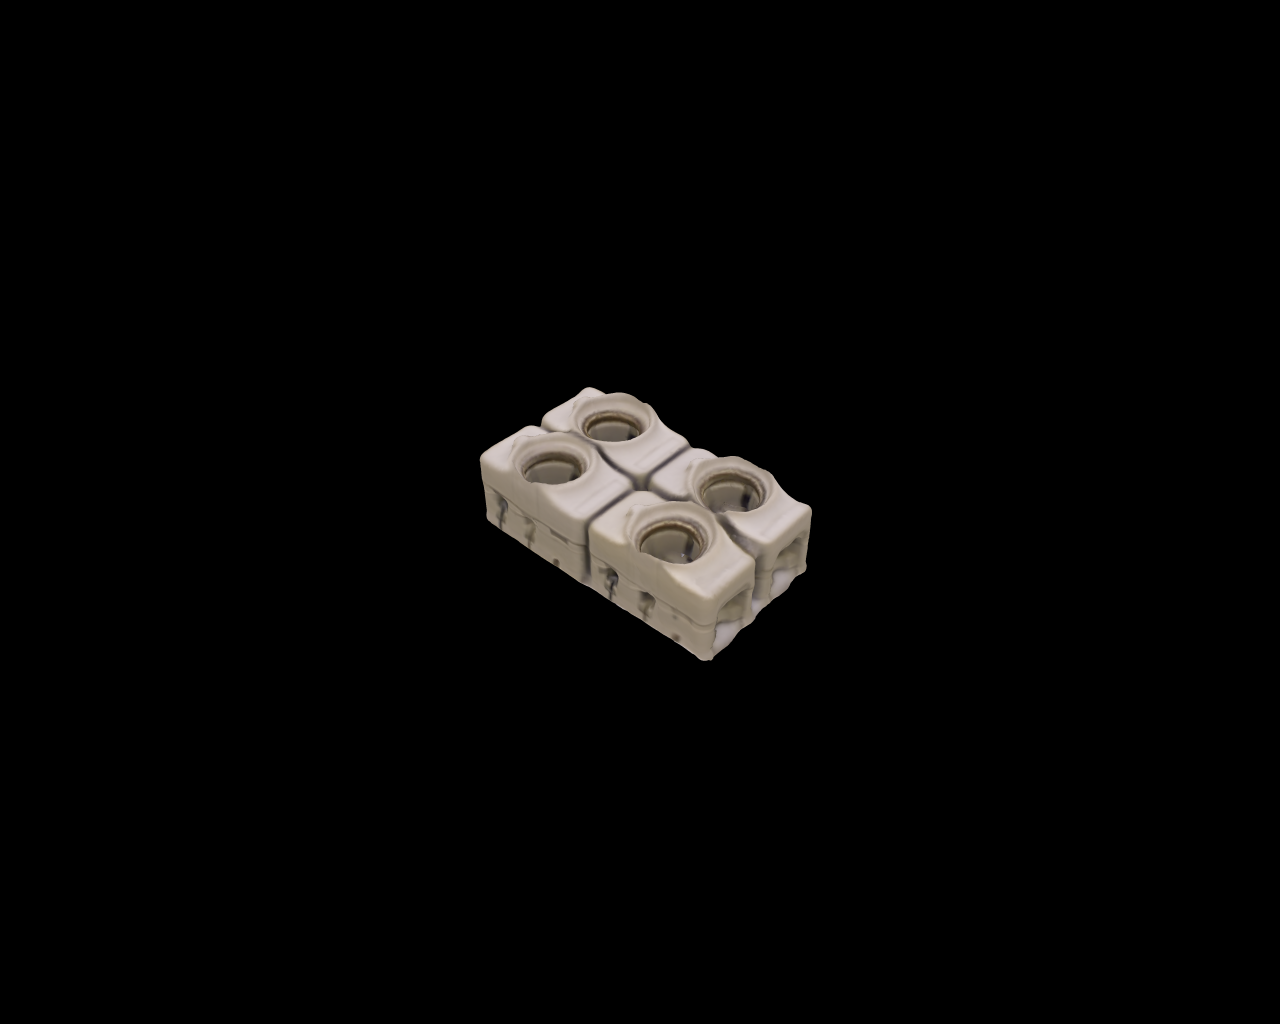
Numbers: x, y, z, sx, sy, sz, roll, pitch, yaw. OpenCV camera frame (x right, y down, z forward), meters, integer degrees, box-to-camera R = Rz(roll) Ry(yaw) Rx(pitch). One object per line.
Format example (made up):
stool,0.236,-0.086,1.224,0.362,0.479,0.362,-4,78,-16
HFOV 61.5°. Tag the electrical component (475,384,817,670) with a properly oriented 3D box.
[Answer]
electrical component,0.001,-0.003,0.650,0.186,0.060,0.106,31,51,30
